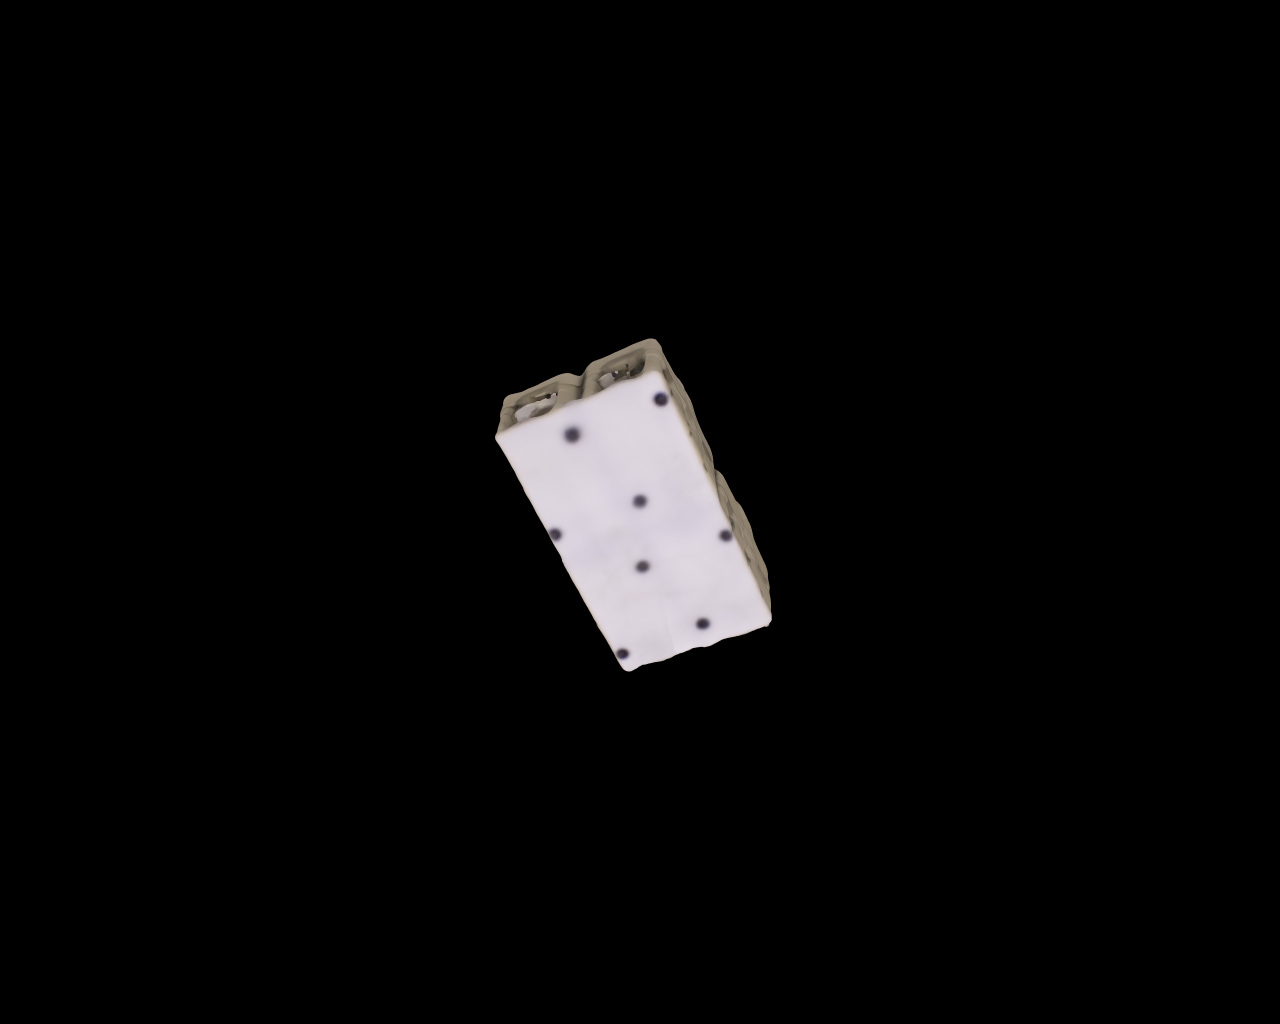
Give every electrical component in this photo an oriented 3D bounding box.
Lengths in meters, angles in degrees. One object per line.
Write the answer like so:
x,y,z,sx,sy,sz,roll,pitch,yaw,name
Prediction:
0.001,-0.003,0.650,0.105,0.186,0.060,-21,28,12,electrical component
